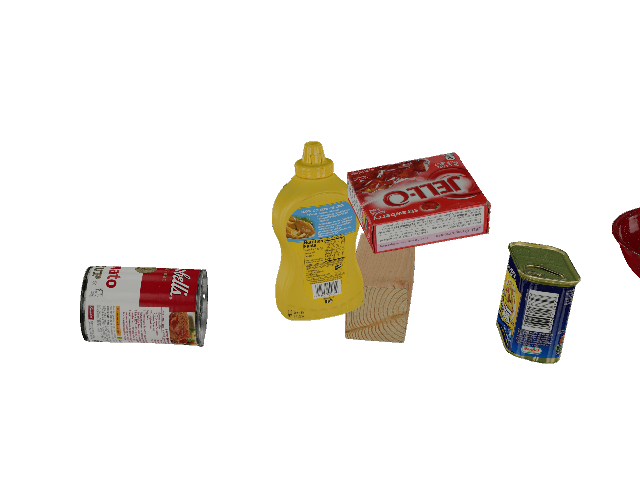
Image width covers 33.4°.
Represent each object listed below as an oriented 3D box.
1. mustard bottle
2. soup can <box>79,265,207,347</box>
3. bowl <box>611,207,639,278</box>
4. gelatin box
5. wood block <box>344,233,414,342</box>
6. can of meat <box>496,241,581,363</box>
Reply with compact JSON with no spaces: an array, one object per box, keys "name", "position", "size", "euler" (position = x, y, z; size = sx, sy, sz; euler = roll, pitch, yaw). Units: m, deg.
[{"name":"mustard bottle","position":[-0.004,-0.012,1.148],"size":[0.096,0.192,0.058],"euler":[-9,23,-16]},{"name":"soup can","position":[-0.152,0.057,0.929],"size":[0.102,0.068,0.068],"euler":[2,0,0]},{"name":"bowl","position":[0.395,0.017,1.153],"size":[0.162,0.055,0.162],"euler":[0,26,0]},{"name":"gelatin box","position":[0.070,-0.029,0.780],"size":[0.089,0.030,0.073],"euler":[-11,36,-8]},{"name":"wood block","position":[0.095,0.069,1.643],"size":[0.091,0.090,0.206],"euler":[3,23,7]},{"name":"can of meat","position":[0.203,0.058,1.007],"size":[0.057,0.084,0.102],"euler":[8,18,-1]}]
